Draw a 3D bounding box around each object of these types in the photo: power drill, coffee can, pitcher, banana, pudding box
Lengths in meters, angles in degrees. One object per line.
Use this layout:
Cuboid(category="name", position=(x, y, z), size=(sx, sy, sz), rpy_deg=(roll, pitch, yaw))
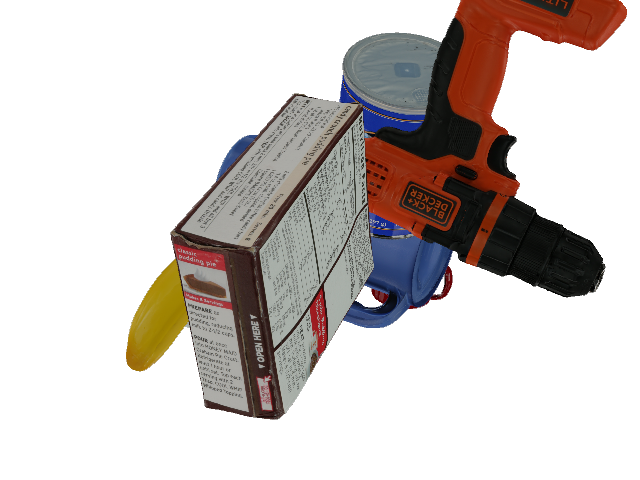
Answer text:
Cuboid(category="power drill", position=(0.122, -0.074, 0.684), size=(0.184, 0.188, 0.057), rpy_deg=(25, 7, 10))
Cuboid(category="coffee can", position=(0.063, -0.086, 0.889), size=(0.102, 0.140, 0.103), rpy_deg=(3, 44, -4))
Cuboid(category="pitcher", position=(0.012, -0.020, 1.098), size=(0.243, 0.145, 0.149), rpy_deg=(18, 25, 21))
Cuboid(category="banana", position=(-0.065, 0.025, 0.752), size=(0.198, 0.069, 0.037), rpy_deg=(-27, 14, 8))
Cuboid(category="pudding box", position=(-0.014, 0.005, 0.444), size=(0.039, 0.090, 0.113), rpy_deg=(8, 38, 21))

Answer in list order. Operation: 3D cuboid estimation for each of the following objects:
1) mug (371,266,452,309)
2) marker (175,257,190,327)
Cuboid(category="mug", position=(0.122, 0.042, 1.419), size=(0.117, 0.081, 0.093), rpy_deg=(18, 26, 27))
Cuboid(category="marker", position=(-0.152, 0.044, 1.206), size=(0.020, 0.121, 0.020), rpy_deg=(-3, 30, 1))
